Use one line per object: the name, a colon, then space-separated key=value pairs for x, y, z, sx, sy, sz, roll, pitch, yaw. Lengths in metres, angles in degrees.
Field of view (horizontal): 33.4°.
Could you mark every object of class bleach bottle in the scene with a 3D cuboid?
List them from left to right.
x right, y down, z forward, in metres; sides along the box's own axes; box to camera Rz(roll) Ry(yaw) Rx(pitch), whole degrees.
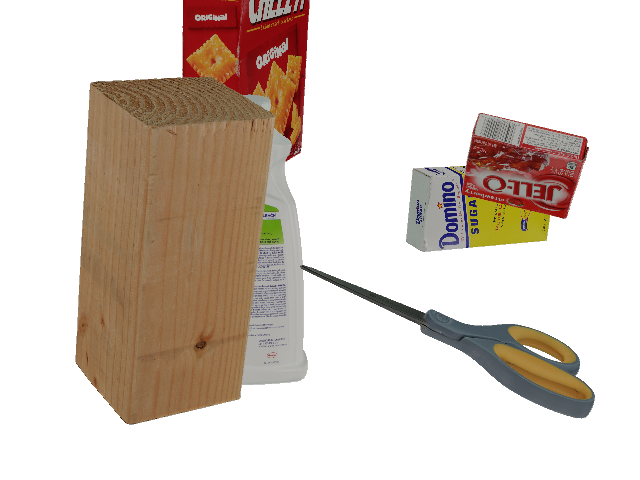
bleach bottle: x=-0.056 y=0.000 z=0.925 sx=0.102 sy=0.251 sz=0.068 roll=-1 pitch=21 yaw=-13

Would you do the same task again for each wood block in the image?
wood block: x=-0.100 y=0.005 z=0.706 sx=0.090 sy=0.206 sz=0.090 roll=-8 pitch=29 yaw=-34

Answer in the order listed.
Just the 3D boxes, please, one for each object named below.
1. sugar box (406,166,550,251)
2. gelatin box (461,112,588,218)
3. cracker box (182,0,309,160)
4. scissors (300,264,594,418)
sugar box: x=0.189 y=-0.041 z=1.254 sx=0.176 sy=0.093 sz=0.048 roll=-6 pitch=21 yaw=-26
gelatin box: x=0.162 y=-0.058 z=0.852 sx=0.089 sy=0.030 sz=0.073 roll=15 pitch=-35 yaw=10
cracker box: x=-0.070 y=-0.173 z=1.057 sx=0.072 sy=0.214 sz=0.164 roll=12 pitch=22 yaw=19
scissors: x=0.090 y=0.054 z=0.703 sx=0.202 sy=0.016 sz=0.096 roll=29 pitch=22 yaw=18
